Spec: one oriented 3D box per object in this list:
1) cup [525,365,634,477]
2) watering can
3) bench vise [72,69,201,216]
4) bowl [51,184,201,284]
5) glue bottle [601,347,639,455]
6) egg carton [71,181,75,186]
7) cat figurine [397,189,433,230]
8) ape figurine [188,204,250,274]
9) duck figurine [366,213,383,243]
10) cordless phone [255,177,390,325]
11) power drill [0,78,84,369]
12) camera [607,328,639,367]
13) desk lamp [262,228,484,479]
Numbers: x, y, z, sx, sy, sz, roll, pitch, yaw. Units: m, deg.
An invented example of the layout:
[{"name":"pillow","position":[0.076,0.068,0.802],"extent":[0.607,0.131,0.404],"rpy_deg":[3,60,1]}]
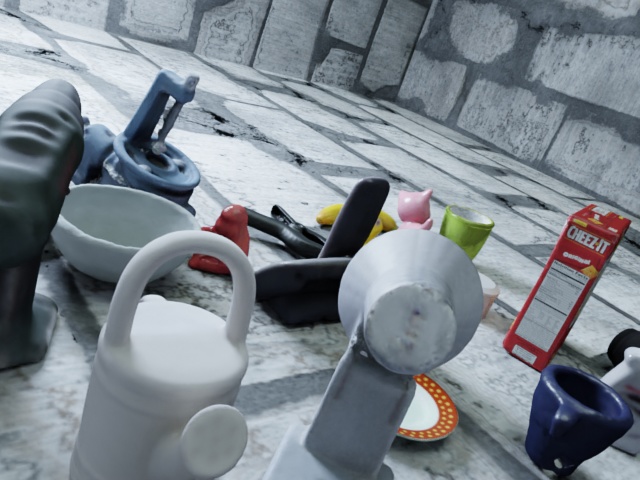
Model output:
[{"name":"cup","position":[0.241,0.190,0.567],"extent":[0.091,0.095,0.118],"rpy_deg":[33,25,32]},{"name":"watering can","position":[-0.095,0.087,0.382],"extent":[0.172,0.194,0.101],"rpy_deg":[33,25,31]},{"name":"bench vise","position":[-0.245,-0.133,0.756],"extent":[0.207,0.220,0.121],"rpy_deg":[19,21,-2]},{"name":"bowl","position":[-0.223,0.002,0.644],"extent":[0.167,0.075,0.167],"rpy_deg":[17,21,-7]},{"name":"glue bottle","position":[0.366,0.158,0.649],"extent":[0.078,0.173,0.037],"rpy_deg":[24,21,11]},{"name":"egg carton","position":[-0.359,-0.048,0.655],"extent":[0.107,0.069,0.151],"rpy_deg":[31,23,26]},{"name":"cat figurine","position":[0.174,-0.038,1.038],"extent":[0.067,0.118,0.127],"rpy_deg":[14,22,-15]},{"name":"ape figurine","position":[-0.119,-0.003,0.728],"extent":[0.077,0.092,0.076],"rpy_deg":[33,24,30]},{"name":"duck figurine","position":[0.075,-0.016,0.940],"extent":[0.077,0.086,0.104],"rpy_deg":[20,21,2]},{"name":"cordless phone","position":[0.006,0.002,0.694],"extent":[0.148,0.185,0.093],"rpy_deg":[-3,30,-45]},{"name":"power drill","position":[-0.246,-0.014,0.475],"extent":[0.076,0.208,0.229],"rpy_deg":[11,22,-22]},{"name":"camera","position":[0.496,0.180,0.812],"extent":[0.143,0.101,0.136],"rpy_deg":[8,24,-28]},{"name":"desk lamp","position":[0.047,0.105,0.436],"extent":[0.118,0.213,0.203],"rpy_deg":[22,21,7]}]
